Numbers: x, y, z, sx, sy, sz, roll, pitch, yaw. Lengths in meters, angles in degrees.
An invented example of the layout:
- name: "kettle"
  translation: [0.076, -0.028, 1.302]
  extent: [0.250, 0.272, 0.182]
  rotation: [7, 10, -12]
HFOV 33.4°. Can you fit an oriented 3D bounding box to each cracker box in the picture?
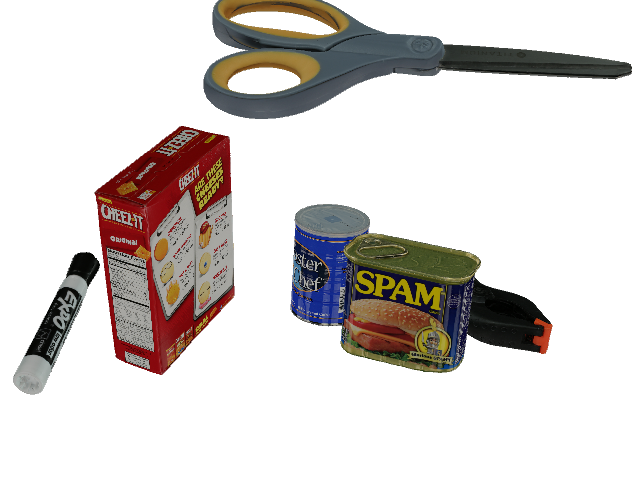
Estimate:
- name: "cracker box"
  translation: [-0.161, 0.009, 1.145]
  extent: [0.072, 0.214, 0.164]
  rotation: [15, 36, 21]

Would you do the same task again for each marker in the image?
- name: "marker"
  translation: [-0.165, 0.048, 0.676]
  extent: [0.020, 0.020, 0.121]
  rotation: [0, 38, 10]

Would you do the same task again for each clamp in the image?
- name: "clamp"
  translation: [0.149, 0.058, 1.025]
  extent: [0.172, 0.039, 0.120]
  rotation: [22, 36, 27]

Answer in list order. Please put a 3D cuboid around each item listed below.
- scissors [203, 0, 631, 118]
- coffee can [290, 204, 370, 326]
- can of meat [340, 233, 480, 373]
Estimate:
- name: "scissors"
  translation: [0.033, -0.076, 0.495]
  extent: [0.202, 0.016, 0.096]
  rotation: [17, 50, 18]
- name: "coffee can"
  translation: [0.012, 0.033, 1.476]
  extent: [0.103, 0.140, 0.103]
  rotation: [3, 24, -2]
- name: "can of meat"
  translation: [0.067, 0.049, 0.825]
  extent: [0.102, 0.084, 0.057]
  rotation: [12, 24, 19]
